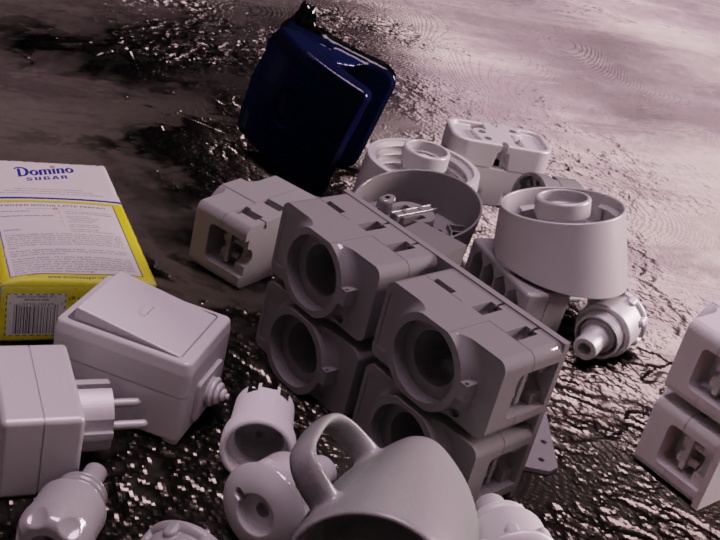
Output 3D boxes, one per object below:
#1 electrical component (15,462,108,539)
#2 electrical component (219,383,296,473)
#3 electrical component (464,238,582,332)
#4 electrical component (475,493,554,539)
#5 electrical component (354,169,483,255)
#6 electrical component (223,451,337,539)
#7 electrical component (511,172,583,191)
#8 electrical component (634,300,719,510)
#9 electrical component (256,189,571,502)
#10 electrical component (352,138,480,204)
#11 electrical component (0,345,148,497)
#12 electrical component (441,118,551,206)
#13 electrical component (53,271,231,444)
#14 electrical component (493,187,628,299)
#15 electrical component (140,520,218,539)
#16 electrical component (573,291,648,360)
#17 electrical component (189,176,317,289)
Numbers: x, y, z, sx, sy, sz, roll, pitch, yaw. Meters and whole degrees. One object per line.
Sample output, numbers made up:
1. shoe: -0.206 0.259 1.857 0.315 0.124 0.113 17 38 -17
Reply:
1. electrical component: -0.135 0.112 0.503 0.035 0.035 0.061 15 25 2
2. electrical component: -0.054 0.087 0.585 0.040 0.040 0.046 12 21 -5
3. electrical component: 0.128 0.016 0.796 0.076 0.047 0.083 1 30 -26
4. electrical component: 0.073 0.138 0.546 0.048 0.048 0.062 8 21 -12
5. electrical component: 0.039 -0.034 0.829 0.099 0.064 0.099 11 27 -6
6. electrical component: -0.035 0.112 0.542 0.048 0.048 0.062 27 24 23
7. electrical component: 0.166 -0.057 0.947 0.047 0.055 0.055 2 29 -30
8. electrical component: 0.266 0.071 0.695 0.186 0.105 0.060 -10 35 -39
9. electrical component: 0.018 0.044 0.627 0.060 0.105 0.186 -12 37 -41
10. electrical component: 0.050 -0.076 0.919 0.108 0.060 0.108 11 28 -6
11. electrical component: -0.149 0.075 0.551 0.077 0.047 0.065 1 30 -25
12. electrical component: 0.121 -0.098 0.996 0.095 0.059 0.053 8 28 -12
13. electrical component: -0.116 0.048 0.603 0.096 0.061 0.061 19 27 8
14. electrical component: 0.147 -0.023 0.780 0.099 0.064 0.099 0 21 0
15. electrical component: -0.085 0.142 0.461 0.048 0.048 0.062 21 35 14
16. electrical component: 0.174 0.044 0.772 0.048 0.048 0.062 28 37 25
17. electrical component: -0.077 -0.031 0.783 0.056 0.050 0.089 29 31 25
